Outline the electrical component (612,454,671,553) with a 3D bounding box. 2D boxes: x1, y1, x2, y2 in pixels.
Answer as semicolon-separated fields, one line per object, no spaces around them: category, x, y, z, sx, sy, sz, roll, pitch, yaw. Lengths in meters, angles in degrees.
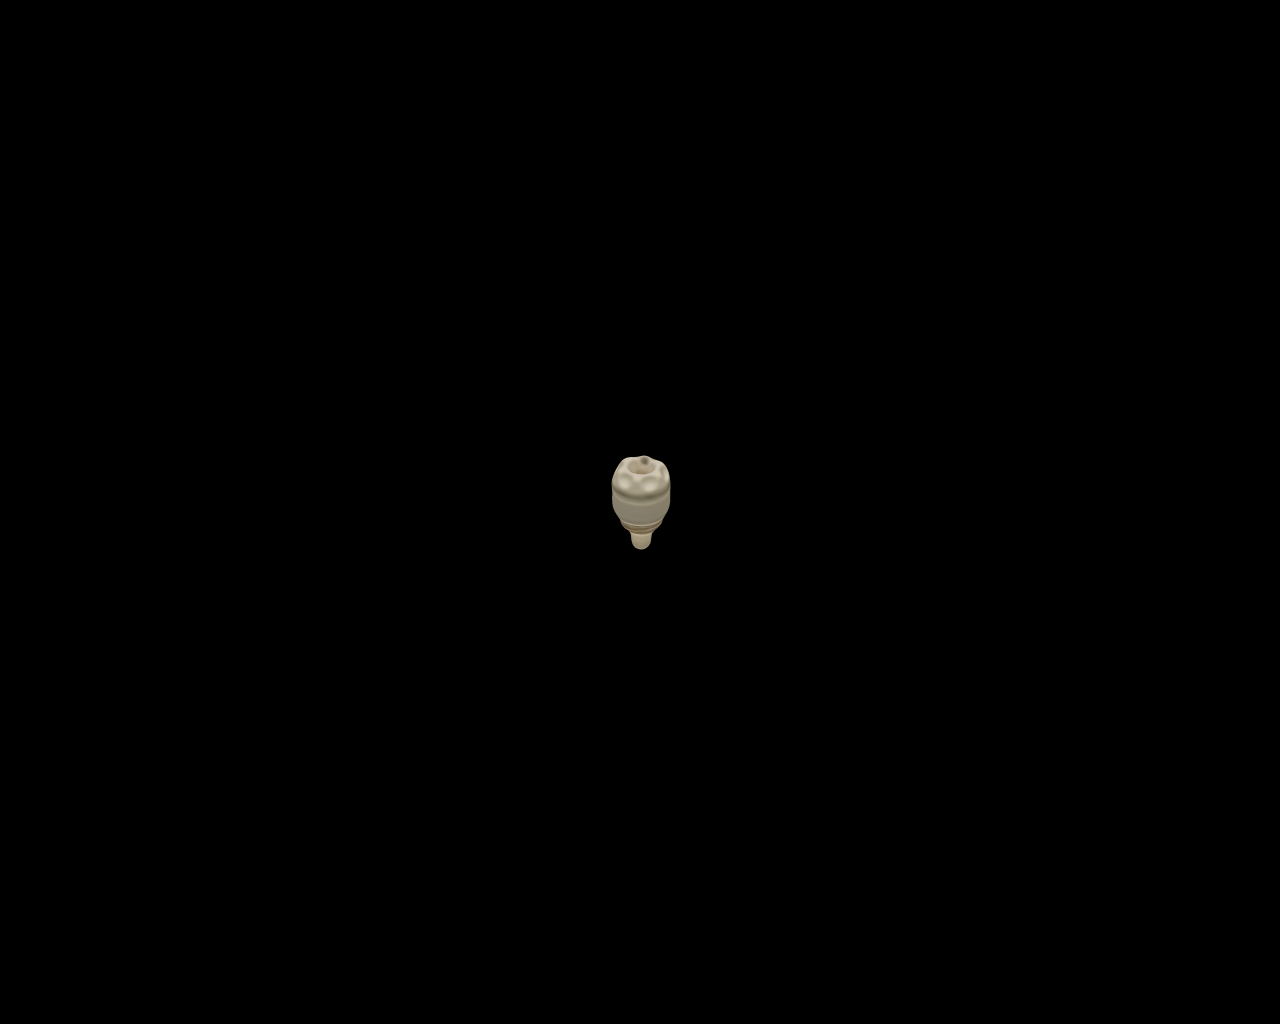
electrical component;0.001;-0.003;0.650;0.035;0.061;0.035;0;36;0
